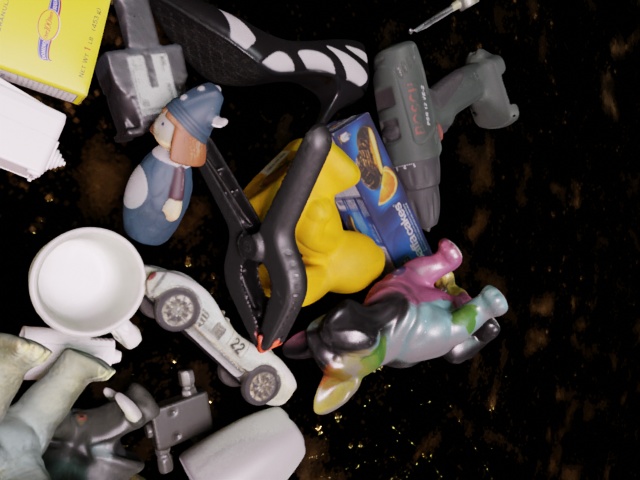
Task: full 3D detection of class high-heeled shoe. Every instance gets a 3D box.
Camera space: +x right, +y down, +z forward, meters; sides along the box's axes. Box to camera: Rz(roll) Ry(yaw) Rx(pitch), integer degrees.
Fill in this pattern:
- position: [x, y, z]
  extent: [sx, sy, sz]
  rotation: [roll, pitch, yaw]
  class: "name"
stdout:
- position: [-0.046, -0.213, 0.557]
  extent: [0.248, 0.086, 0.145]
  rotation: [35, 66, -32]
  class: "high-heeled shoe"

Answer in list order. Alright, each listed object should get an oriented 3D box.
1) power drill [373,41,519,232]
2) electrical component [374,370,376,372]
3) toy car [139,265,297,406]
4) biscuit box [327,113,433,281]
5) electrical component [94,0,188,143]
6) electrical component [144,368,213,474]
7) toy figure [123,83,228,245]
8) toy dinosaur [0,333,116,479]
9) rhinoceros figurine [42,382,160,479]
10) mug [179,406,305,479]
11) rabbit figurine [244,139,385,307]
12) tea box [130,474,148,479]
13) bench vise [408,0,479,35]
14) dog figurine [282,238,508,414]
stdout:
- position: [0.164, -0.150, 0.705]
  extent: [0.207, 0.086, 0.231]
  rotation: [-26, 103, -24]
  class: "power drill"
- position: [0.074, 0.111, 0.663]
  extent: [0.102, 0.045, 0.078]
  rotation: [-31, 80, -33]
  class: "electrical component"
- position: [-0.102, 0.092, 0.521]
  extent: [0.056, 0.074, 0.201]
  rotation: [-49, 116, -19]
  class: "toy car"
- position: [0.062, -0.045, 0.640]
  extent: [0.063, 0.059, 0.202]
  rotation: [-38, 111, -28]
  class: "biscuit box"
- position: [-0.164, -0.154, 0.491]
  extent: [0.075, 0.048, 0.119]
  rotation: [-23, 103, -32]
  class: "electrical component"
- position: [-0.140, 0.176, 0.528]
  extent: [0.063, 0.021, 0.094]
  rotation: [-11, 98, -33]
  class: "electrical component"
- position: [-0.129, -0.067, 0.470]
  extent: [0.154, 0.064, 0.058]
  rotation: [-62, 167, 24]
  class: "toy figure"
- position: [-0.284, 0.129, 0.342]
  extent: [0.405, 0.131, 0.192]
  rotation: [21, 72, -4]
  class: "toy dinosaur"
- position: [-0.221, 0.197, 0.449]
  extent: [0.190, 0.073, 0.112]
  rotation: [-32, 97, -28]
  class: "rhinoceros figurine"
- position: [-0.066, 0.221, 0.520]
  extent: [0.107, 0.081, 0.109]
  rotation: [-30, 129, -23]
  class: "mug"
- position: [-0.001, -0.002, 0.562]
  extent: [0.173, 0.122, 0.162]
  rotation: [46, 71, -26]
  class: "rabbit figurine"
- position: [-0.176, 0.314, 0.478]
  extent: [0.098, 0.068, 0.169]
  rotation: [44, 67, -27]
  class: "tea box"
- position: [0.153, -0.375, 0.590]
  extent: [0.129, 0.241, 0.223]
  rotation: [-27, 101, -26]
  class: "bench vise"
- position: [0.075, 0.102, 0.578]
  extent: [0.219, 0.108, 0.191]
  rotation: [-28, 150, -7]
  class: "dog figurine"
